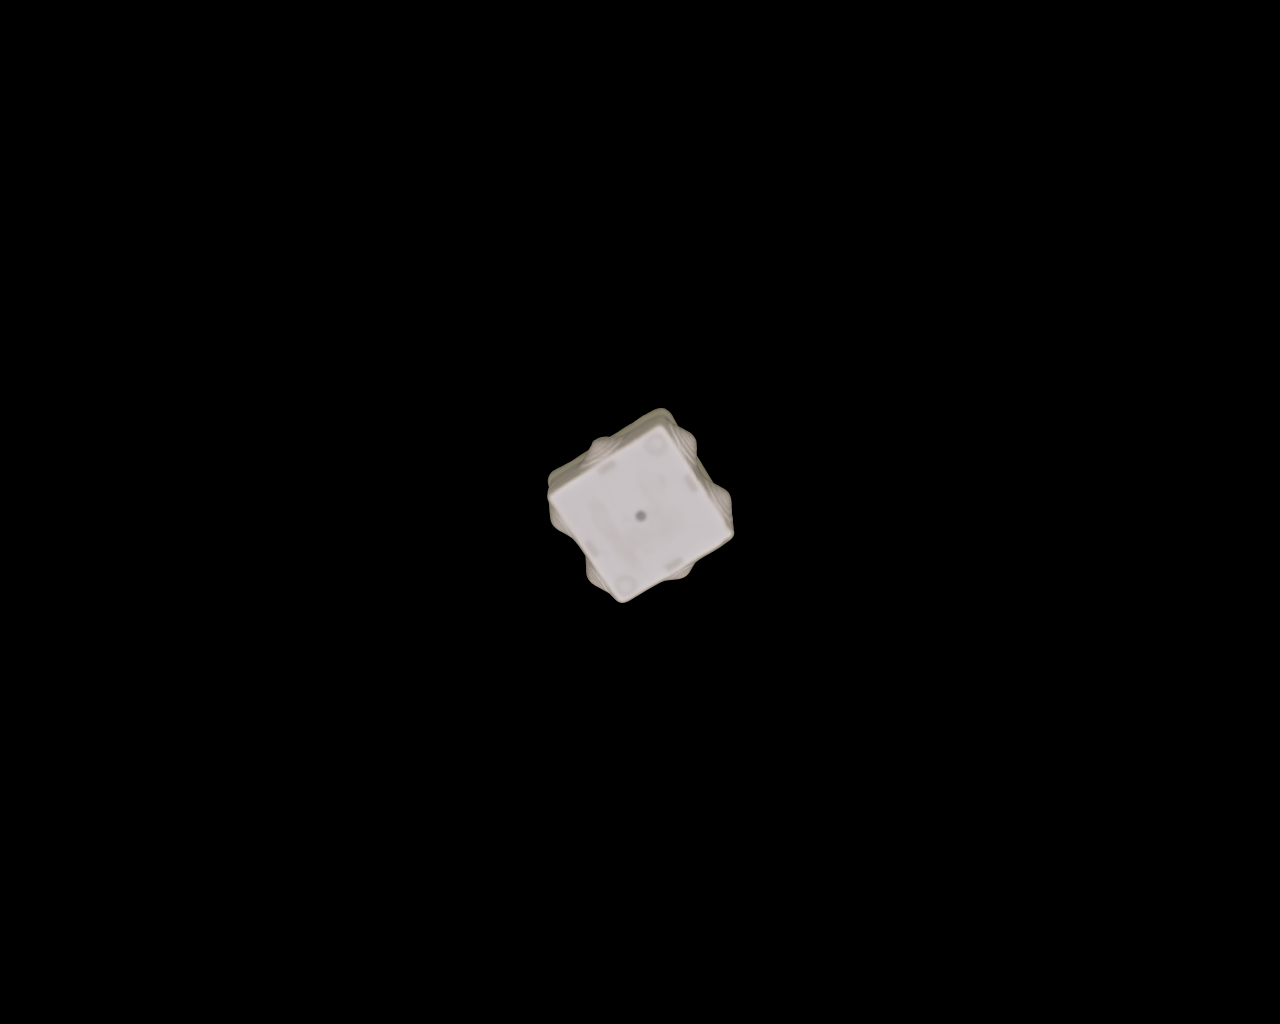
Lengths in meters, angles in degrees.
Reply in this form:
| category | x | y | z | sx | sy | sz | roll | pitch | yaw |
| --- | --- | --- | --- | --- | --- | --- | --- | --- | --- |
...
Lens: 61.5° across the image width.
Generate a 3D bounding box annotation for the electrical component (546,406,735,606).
| category | x | y | z | sx | sy | sz | roll | pitch | yaw |
| --- | --- | --- | --- | --- | --- | --- | --- | --- | --- |
| electrical component | 0.001 | -0.003 | 0.650 | 0.100 | 0.099 | 0.048 | -31 | 11 | 7 |
